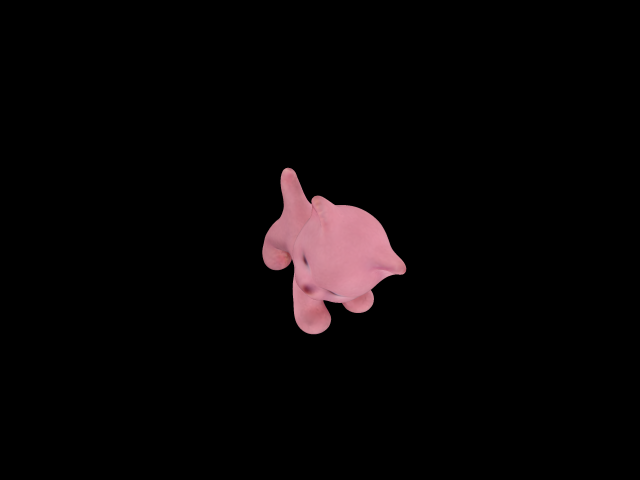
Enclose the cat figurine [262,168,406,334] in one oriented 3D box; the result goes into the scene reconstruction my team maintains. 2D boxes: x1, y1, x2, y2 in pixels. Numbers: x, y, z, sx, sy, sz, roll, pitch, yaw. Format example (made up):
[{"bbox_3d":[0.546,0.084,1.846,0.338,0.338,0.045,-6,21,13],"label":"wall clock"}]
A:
[{"bbox_3d":[0.004,0.001,0.400,0.067,0.118,0.127,-22,52,-18],"label":"cat figurine"}]
